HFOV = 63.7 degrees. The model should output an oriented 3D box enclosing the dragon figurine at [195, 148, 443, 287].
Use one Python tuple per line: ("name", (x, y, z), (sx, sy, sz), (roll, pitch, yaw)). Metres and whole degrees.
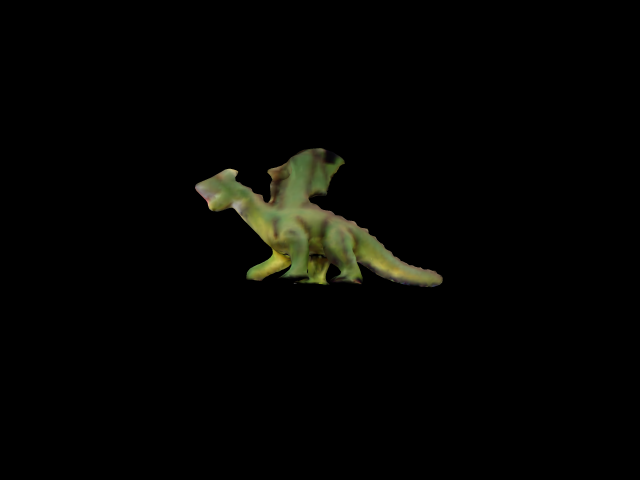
("dragon figurine", (0.003, -0.043, 0.850), (0.410, 0.246, 0.121), (3, -15, -14))
